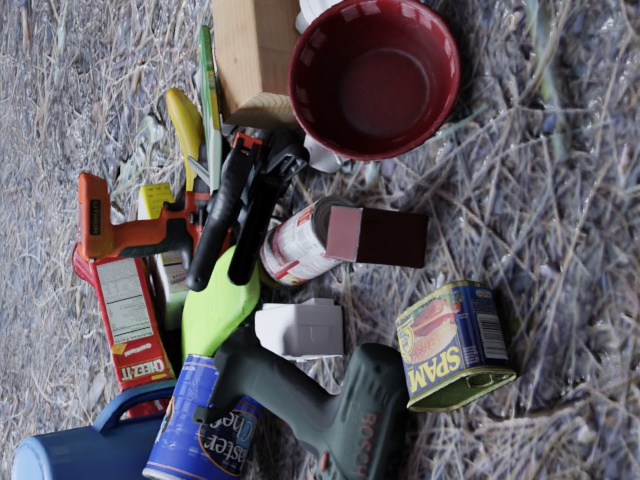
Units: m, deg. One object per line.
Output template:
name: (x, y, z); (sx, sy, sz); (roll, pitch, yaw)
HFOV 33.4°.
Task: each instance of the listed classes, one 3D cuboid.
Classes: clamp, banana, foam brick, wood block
clamp: (-0.104, -0.033, 1.150); (0.120, 0.039, 0.171); (-129, 62, -76)
banana: (-0.161, -0.092, 1.342); (0.037, 0.069, 0.198); (3, 96, 38)
foam brick: (0.053, -0.004, 0.997); (0.051, 0.078, 0.053); (9, 92, 58)
wood block: (-0.059, -0.235, 1.185); (0.090, 0.090, 0.206); (-29, 62, 52)
clamp: (-0.046, -0.068, 1.117); (0.165, 0.036, 0.210); (-59, 13, 32)

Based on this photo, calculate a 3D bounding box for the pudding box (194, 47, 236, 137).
pudding box: (-0.111, -0.194, 1.308); (0.114, 0.039, 0.090); (-45, 51, 48)

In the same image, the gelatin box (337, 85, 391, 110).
gelatin box: (0.030, -0.157, 1.051); (0.089, 0.030, 0.073); (-22, 61, 7)

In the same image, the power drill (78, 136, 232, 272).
power drill: (-0.195, -0.040, 1.287); (0.057, 0.187, 0.184); (-177, 89, -73)

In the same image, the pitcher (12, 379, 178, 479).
pitcher: (-0.225, 0.259, 1.242); (0.145, 0.242, 0.149); (-43, 58, 43)

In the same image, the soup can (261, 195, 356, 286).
soup can: (-0.007, 0.001, 1.097); (0.102, 0.068, 0.068); (-30, 61, 52)

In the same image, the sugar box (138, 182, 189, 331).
sugar box: (-0.199, 0.020, 1.396); (0.093, 0.048, 0.176); (106, 148, -53)

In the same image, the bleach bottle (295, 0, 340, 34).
bleach bottle: (0.044, -0.292, 1.059); (0.251, 0.067, 0.102); (-42, 56, 50)

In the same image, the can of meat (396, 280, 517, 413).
can of meat: (0.113, 0.092, 0.913); (0.102, 0.057, 0.084); (-40, 51, 47)

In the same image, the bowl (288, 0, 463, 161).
bowl: (0.054, -0.145, 0.989); (0.162, 0.055, 0.162); (-3, 78, 12)

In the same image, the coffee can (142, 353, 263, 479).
coffee can: (-0.124, 0.210, 1.182); (0.103, 0.102, 0.140); (-10, 57, 56)

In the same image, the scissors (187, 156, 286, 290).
scissors: (-0.091, -0.015, 1.222); (0.202, 0.016, 0.096); (31, 125, 34)

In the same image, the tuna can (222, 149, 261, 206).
tuna can: (-0.084, -0.066, 1.255); (0.086, 0.033, 0.086); (-10, 78, 56)

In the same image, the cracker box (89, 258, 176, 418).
cracker box: (-0.235, 0.130, 1.378); (0.164, 0.072, 0.214); (90, 162, -57)

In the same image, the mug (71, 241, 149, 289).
mug: (-0.294, 0.046, 1.530); (0.082, 0.093, 0.117); (37, 148, 47)
